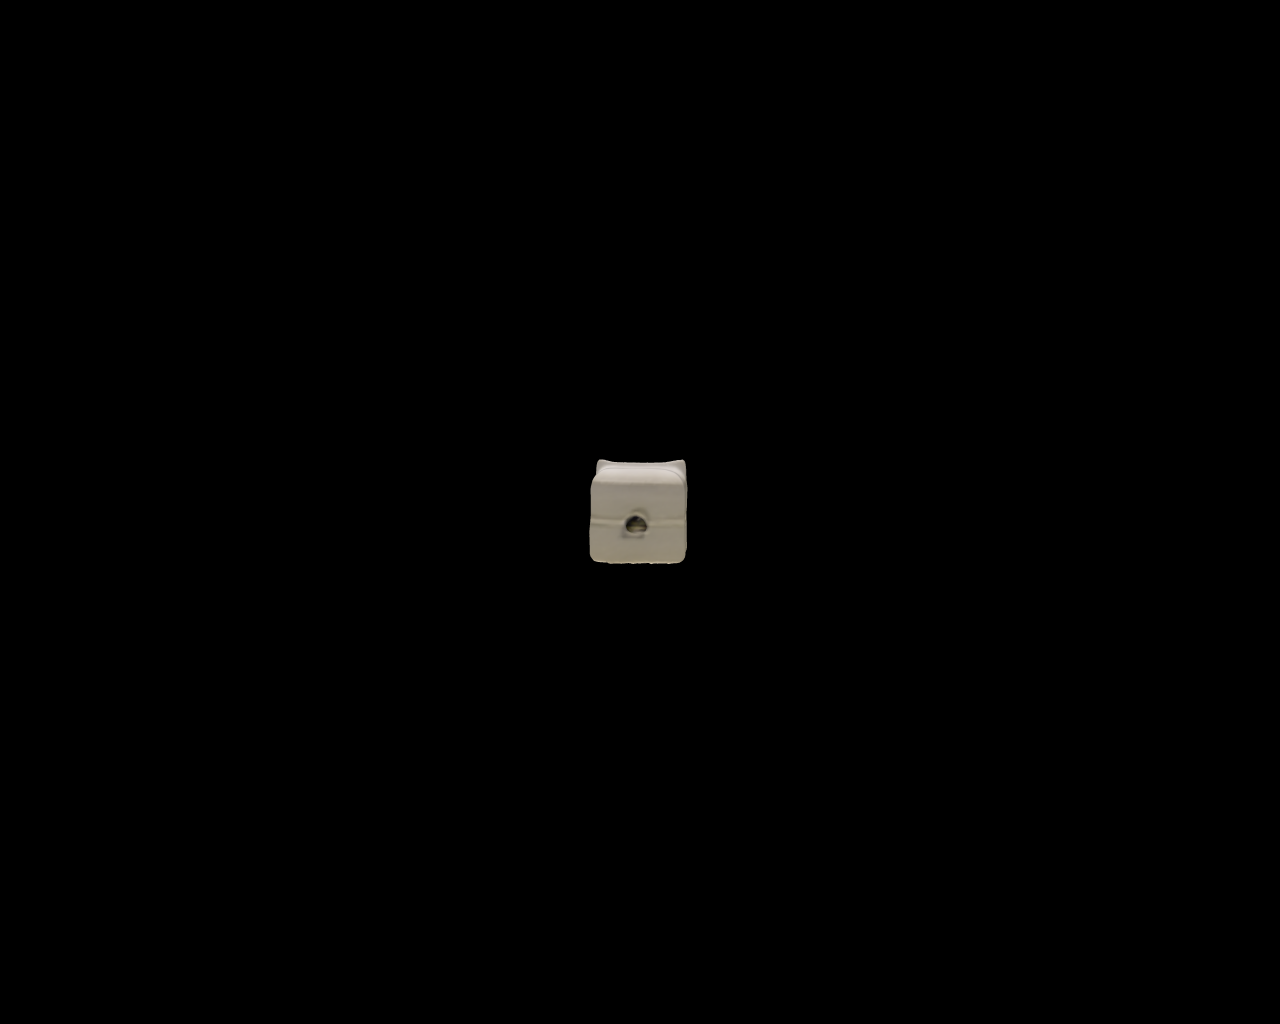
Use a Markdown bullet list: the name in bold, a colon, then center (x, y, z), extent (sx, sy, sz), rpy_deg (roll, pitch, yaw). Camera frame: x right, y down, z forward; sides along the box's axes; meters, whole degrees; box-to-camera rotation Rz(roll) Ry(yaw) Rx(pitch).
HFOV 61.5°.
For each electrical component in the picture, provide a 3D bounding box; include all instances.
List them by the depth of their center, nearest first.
- **electrical component**: center (0.001, -0.003, 0.650), extent (0.054, 0.059, 0.095), rpy_deg (0, 2, 4)
